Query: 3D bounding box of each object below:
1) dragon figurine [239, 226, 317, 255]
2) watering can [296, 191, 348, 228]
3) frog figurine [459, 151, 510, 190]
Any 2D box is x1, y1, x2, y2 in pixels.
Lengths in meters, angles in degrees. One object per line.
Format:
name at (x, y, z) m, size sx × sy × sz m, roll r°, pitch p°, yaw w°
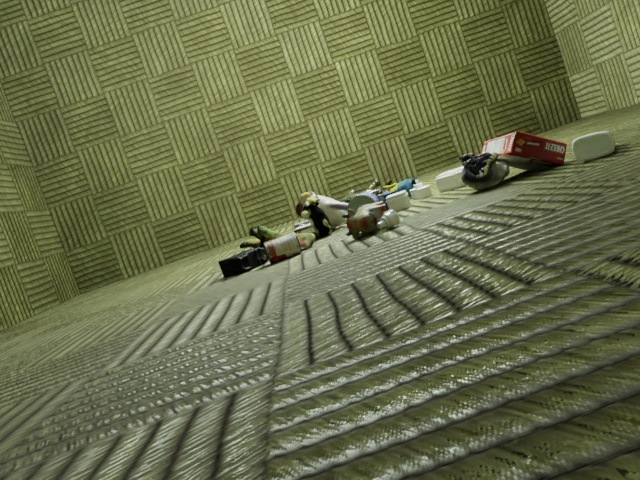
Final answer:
dragon figurine at (-0.131, 0.008, 1.792) m, size 0.243 × 0.122 × 0.410 m, roll -3°, pitch 2°, yaw -20°
watering can at (0.006, -0.101, 2.013) m, size 0.223 × 0.105 × 0.345 m, roll 17°, pitch -16°, yaw -24°
frog figurine at (0.511, -0.196, 1.568) m, size 0.136 × 0.125 × 0.158 m, roll -23°, pitch -34°, yaw 32°
